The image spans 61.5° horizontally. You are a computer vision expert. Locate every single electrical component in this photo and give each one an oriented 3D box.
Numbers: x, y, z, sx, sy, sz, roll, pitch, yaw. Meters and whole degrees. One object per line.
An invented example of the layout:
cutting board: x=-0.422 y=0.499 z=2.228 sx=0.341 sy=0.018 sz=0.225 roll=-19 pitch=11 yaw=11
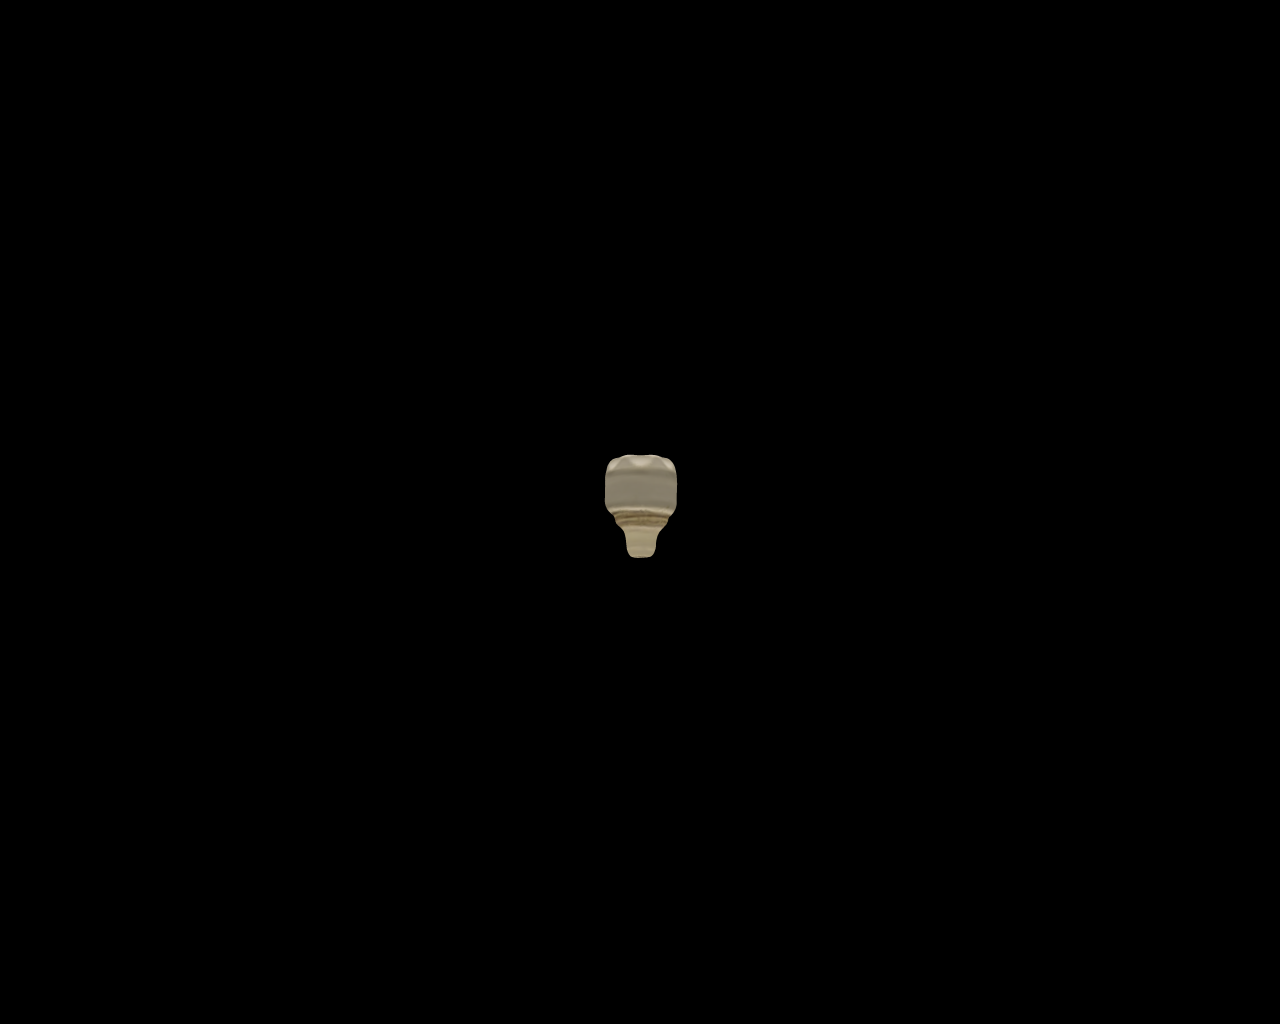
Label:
electrical component: x=0.001 y=-0.003 z=0.650 sx=0.043 sy=0.062 sz=0.043 roll=0 pitch=-7 yaw=0
